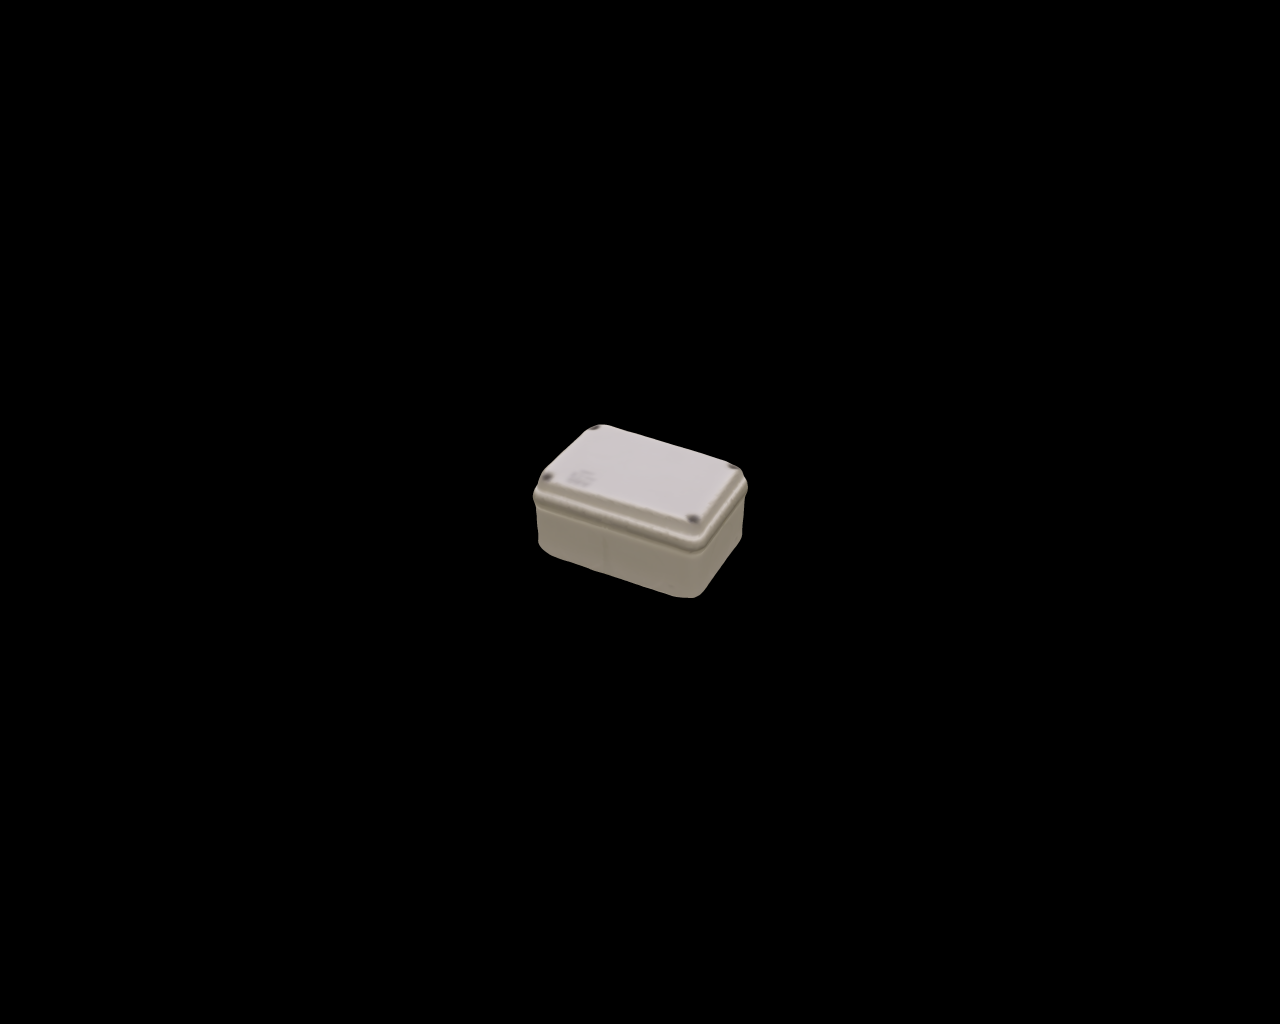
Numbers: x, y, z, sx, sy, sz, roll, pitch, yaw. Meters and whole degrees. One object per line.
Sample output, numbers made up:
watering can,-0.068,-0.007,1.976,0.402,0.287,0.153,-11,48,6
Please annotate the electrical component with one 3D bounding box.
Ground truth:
electrical component,0.001,-0.003,0.650,0.113,0.057,0.078,17,40,22
